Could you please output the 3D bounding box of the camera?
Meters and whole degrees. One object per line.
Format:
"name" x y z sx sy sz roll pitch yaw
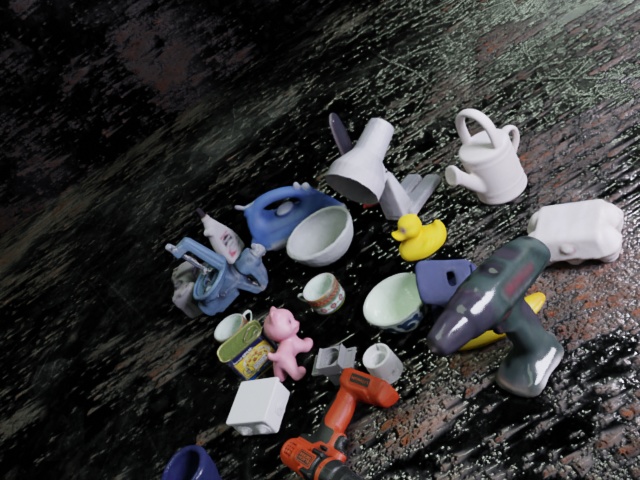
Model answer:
"camera" -0.298 0.099 1.437 0.136 0.101 0.143 -29 32 12

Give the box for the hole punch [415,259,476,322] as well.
"hole punch" 0.221 0.078 0.973 0.101 0.091 0.108 -24 33 19

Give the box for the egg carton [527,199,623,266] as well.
"egg carton" 0.408 -0.008 0.926 0.149 0.070 0.107 -8 41 38

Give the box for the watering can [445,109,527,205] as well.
"watering can" 0.316 -0.164 1.103 0.100 0.194 0.173 1 47 44

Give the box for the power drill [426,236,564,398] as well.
"power drill" 0.251 0.117 0.779 0.075 0.209 0.230 12 55 50

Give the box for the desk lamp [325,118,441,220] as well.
"desk lamp" 0.131 -0.139 1.229 0.117 0.214 0.203 9 53 49

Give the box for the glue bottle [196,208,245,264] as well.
"glue bottle" -0.268 -0.019 1.495 0.037 0.173 0.078 -9 41 37

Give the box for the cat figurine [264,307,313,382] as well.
"cat figurine" -0.073 0.187 1.087 0.067 0.118 0.128 -18 36 27

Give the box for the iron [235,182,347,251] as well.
"iron" -0.079 -0.079 1.422 0.258 0.142 0.118 -25 33 18

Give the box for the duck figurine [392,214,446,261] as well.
"duck figurine" 0.191 -0.017 1.132 0.104 0.086 0.077 -29 32 11

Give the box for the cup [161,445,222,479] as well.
"cup" -0.195 0.406 0.936 0.092 0.095 0.117 -41 32 -8

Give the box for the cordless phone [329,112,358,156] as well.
"cordless phone" 0.063 -0.215 1.423 0.094 0.185 0.147 -25 33 17

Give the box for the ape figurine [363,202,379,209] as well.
"ape figurine" 0.117 -0.125 1.342 0.076 0.092 0.077 -41 32 -7

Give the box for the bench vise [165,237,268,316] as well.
"bench vise" -0.237 0.052 1.327 0.207 0.220 0.121 -41 32 -8

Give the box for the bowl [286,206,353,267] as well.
"bowl" 0.012 0.005 1.288 0.167 0.075 0.167 -25 33 18
